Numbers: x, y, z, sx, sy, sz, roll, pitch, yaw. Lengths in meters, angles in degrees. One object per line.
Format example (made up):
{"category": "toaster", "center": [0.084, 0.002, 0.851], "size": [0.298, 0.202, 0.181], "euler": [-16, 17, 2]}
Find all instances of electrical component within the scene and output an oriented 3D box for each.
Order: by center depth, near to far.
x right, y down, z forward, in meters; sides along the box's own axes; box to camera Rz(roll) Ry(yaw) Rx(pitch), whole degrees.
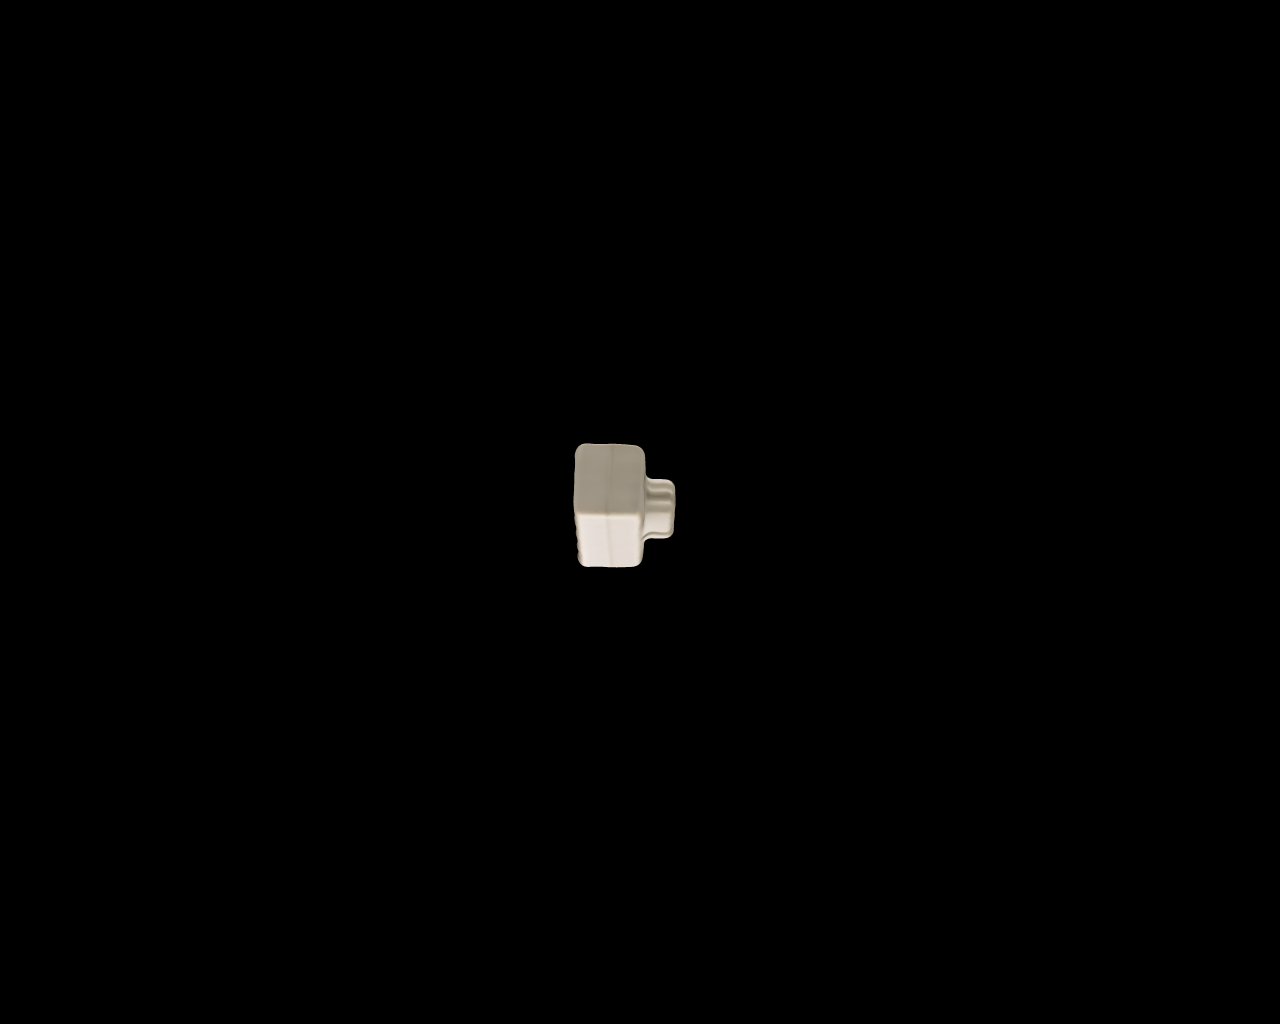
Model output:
{"category": "electrical component", "center": [0.001, -0.003, 0.650], "size": [0.076, 0.047, 0.083], "euler": [0, -25, 0]}
